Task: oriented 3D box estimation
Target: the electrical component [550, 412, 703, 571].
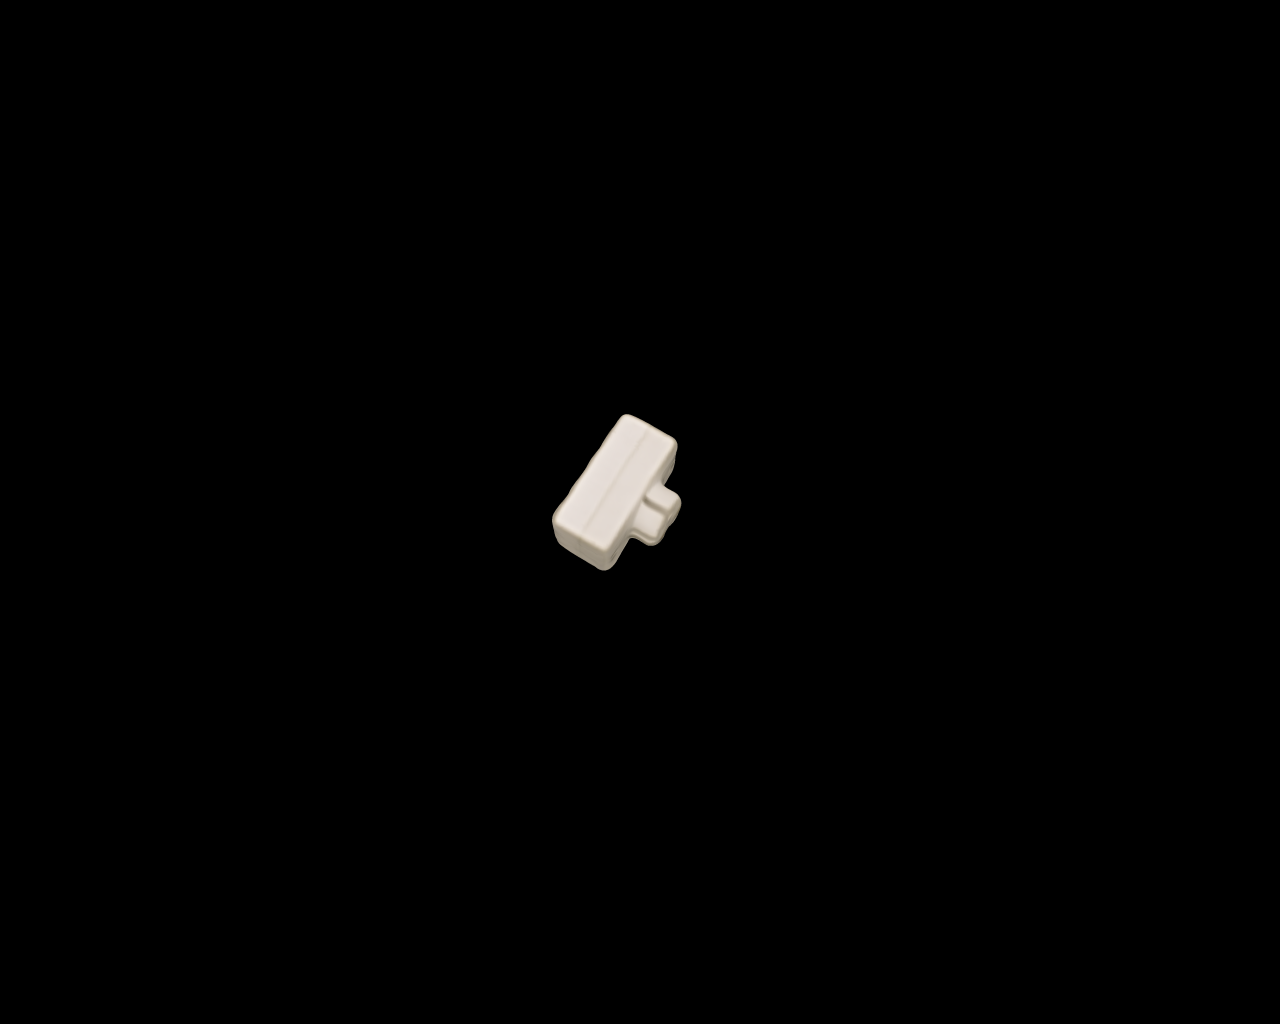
[{"bbox_3d":[0.001,-0.003,0.650,0.076,0.083,0.047,30,-15,9],"label":"electrical component"}]
